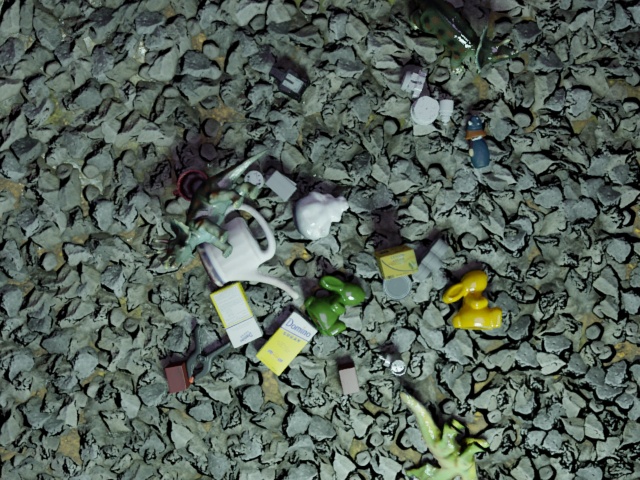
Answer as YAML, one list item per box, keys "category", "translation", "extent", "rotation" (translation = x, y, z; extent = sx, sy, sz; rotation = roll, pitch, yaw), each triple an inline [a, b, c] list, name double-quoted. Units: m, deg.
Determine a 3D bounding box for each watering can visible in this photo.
- category: "watering can"
  translation: [-0.221, 0.058, 1.486]
  extent: [0.224, 0.103, 0.351]
  rotation: [-30, 74, 0]

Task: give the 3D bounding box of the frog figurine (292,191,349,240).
- category: "frog figurine"
  translation: [0.005, -0.075, 1.493]
  extent: [0.159, 0.121, 0.139]
  rotation: [-13, 72, 12]

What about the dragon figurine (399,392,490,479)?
- category: "dragon figurine"
  translation: [0.346, 0.635, 1.505]
  extent: [0.410, 0.123, 0.241]
  rotation: [34, 99, 2]
